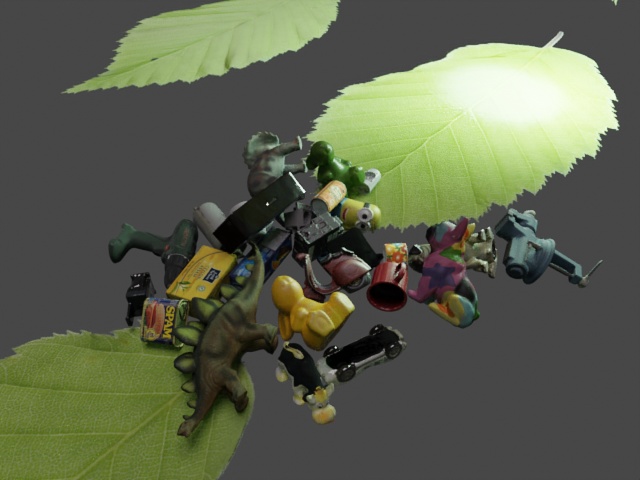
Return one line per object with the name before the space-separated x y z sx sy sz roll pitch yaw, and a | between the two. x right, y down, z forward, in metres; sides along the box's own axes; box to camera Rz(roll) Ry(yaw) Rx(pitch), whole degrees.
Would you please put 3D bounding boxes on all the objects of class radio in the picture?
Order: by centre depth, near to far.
radio | -0.149 -0.066 1.312 0.073 0.131 0.229 51 50 -3

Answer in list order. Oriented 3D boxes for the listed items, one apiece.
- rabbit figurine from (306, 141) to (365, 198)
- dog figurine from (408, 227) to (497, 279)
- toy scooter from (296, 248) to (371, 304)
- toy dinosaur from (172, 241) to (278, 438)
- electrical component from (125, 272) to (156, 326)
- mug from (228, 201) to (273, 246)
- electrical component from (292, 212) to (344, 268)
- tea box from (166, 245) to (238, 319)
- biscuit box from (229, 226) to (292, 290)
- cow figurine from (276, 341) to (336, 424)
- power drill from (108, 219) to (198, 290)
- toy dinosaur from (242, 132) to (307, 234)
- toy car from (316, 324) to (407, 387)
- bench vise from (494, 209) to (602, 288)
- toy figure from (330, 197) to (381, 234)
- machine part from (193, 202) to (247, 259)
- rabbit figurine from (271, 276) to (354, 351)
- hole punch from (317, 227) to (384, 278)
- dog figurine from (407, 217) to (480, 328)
rabbit figurine | 0.030 -0.217 1.518 0.121 0.170 0.159 -38 36 -6
dog figurine | 0.327 0.036 1.323 0.191 0.172 0.121 -6 74 32
toy scooter | 0.018 0.073 1.221 0.184 0.135 0.075 -27 -1 7
toy dinosaur | -0.187 0.188 1.117 0.199 0.105 0.471 21 48 6
electrical component | -0.411 0.139 1.226 0.048 0.074 0.119 -8 38 -3
mug | -0.174 -0.040 1.421 0.109 0.080 0.107 -14 56 -25
electrical component | -0.003 -0.004 1.339 0.134 0.114 0.058 -30 66 -28
tea box | -0.274 0.099 1.271 0.098 0.068 0.170 14 44 14
biscuit box | -0.143 0.054 1.322 0.059 0.062 0.203 21 47 20
cow figurine | -0.022 0.275 1.054 0.068 0.098 0.168 -21 45 -29
power drill | -0.416 0.028 1.345 0.207 0.085 0.232 3 41 10
toy dinosaur | -0.143 -0.176 1.542 0.192 0.131 0.405 -6 47 15
toy car | 0.088 0.239 1.122 0.202 0.056 0.074 -20 40 -21
bench vise | 0.536 0.033 1.297 0.241 0.128 0.224 29 37 2
toy figure | 0.076 -0.078 1.449 0.180 0.082 0.089 18 46 23
machine part | -0.263 -0.024 1.400 0.079 0.079 0.243 -26 47 -24
rabbit figurine | -0.034 0.148 1.149 0.173 0.162 0.122 40 55 9
hole punch | 0.067 0.047 1.321 0.142 0.092 0.116 -29 82 -29
dog figurine | 0.298 0.062 1.186 0.192 0.219 0.108 32 7 32
